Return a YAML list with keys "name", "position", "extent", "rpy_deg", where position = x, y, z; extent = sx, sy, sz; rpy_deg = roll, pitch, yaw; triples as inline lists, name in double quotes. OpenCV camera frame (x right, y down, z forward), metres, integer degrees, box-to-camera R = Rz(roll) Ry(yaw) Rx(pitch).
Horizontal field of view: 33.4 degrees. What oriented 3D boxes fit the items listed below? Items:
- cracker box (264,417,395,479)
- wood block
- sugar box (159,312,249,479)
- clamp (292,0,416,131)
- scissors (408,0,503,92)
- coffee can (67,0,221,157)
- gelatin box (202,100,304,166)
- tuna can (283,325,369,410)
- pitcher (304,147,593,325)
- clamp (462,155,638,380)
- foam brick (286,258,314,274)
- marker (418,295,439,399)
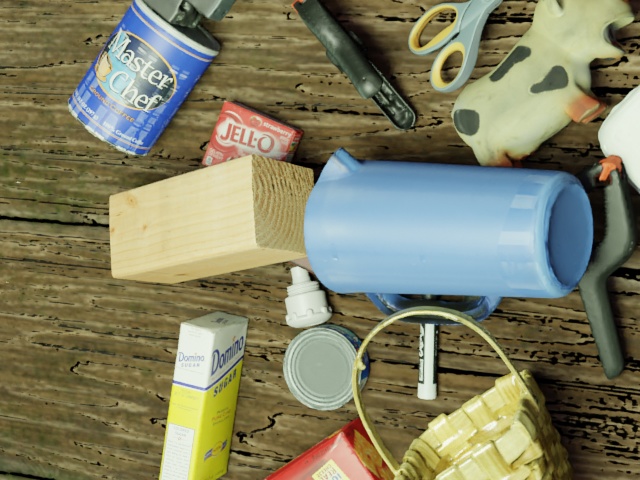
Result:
- name: "cracker box"
  position: [0.029, 0.317, 1.091]
  extent: [0.164, 0.072, 0.214]
  rpy_deg: [-37, 82, 20]
- name: "wood block"
  position: [-0.111, -0.016, 1.072]
  extent: [0.207, 0.090, 0.090]
  rpy_deg: [-12, 76, 38]
- name: "sugar box"
  position: [-0.121, 0.169, 1.127]
  extent: [0.048, 0.093, 0.176]
  rpy_deg: [14, 99, 18]
- name: "clamp"
  position: [0.033, -0.178, 1.053]
  extent: [0.039, 0.120, 0.171]
  rpy_deg: [-35, 59, 7]
- name: "scissors"
  position: [0.157, -0.204, 0.984]
  extent: [0.202, 0.016, 0.096]
  rpy_deg: [-21, 73, 48]
- name: "coffee can"
  position: [-0.185, -0.174, 1.121]
  extent: [0.103, 0.102, 0.140]
  rpy_deg: [42, 107, 13]
- name: "gelatin box"
  position: [-0.072, -0.098, 1.122]
  extent: [0.089, 0.030, 0.073]
  rpy_deg: [26, 102, 17]
- name: "tuna can"
  position: [0.007, 0.131, 1.106]
  extent: [0.086, 0.033, 0.086]
  rpy_deg: [2, 94, 21]
- name: "pitcher"
  position: [0.119, 0.000, 0.973]
  extent: [0.243, 0.149, 0.145]
  rpy_deg: [4, 78, 39]
- name: "clamp"
  position: [0.241, 0.023, 0.985]
  extent: [0.165, 0.036, 0.210]
  rpy_deg: [31, 122, 13]
- name: "foam brick"
  position: [-0.007, 0.001, 1.093]
  extent: [0.078, 0.053, 0.051]
  rpy_deg: [24, 102, 17]
- name: "marker"
  position: [0.109, 0.099, 1.072]
  extent: [0.020, 0.020, 0.121]
  rpy_deg: [3, 95, 21]
